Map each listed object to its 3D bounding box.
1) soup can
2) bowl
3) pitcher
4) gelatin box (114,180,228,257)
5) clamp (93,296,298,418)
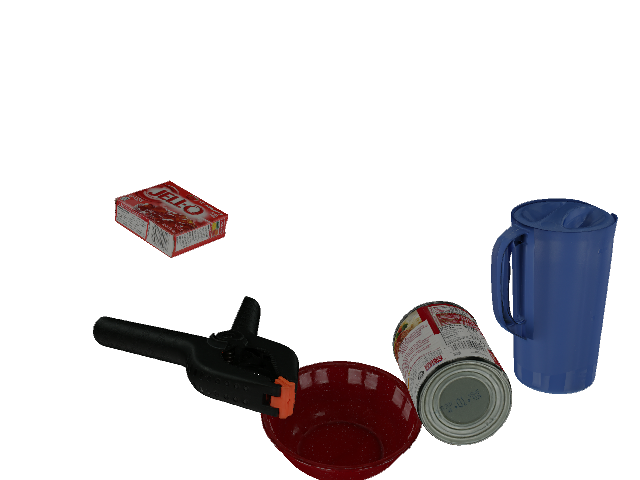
[{"bbox_3d":[0.093,0.093,0.766,0.068,0.068,0.102,0,19,-6],"label":"soup can"},{"bbox_3d":[0.021,0.193,1.078,0.162,0.055,0.162,0,33,0],"label":"bowl"},{"bbox_3d":[0.303,0.075,1.397,0.149,0.243,0.144,4,21,15],"label":"pitcher"},{"bbox_3d":[-0.149,-0.023,1.059,0.089,0.030,0.073,30,35,31],"label":"gelatin box"},{"bbox_3d":[-0.075,0.095,0.916,0.164,0.036,0.210,-11,22,-39],"label":"clamp"}]
